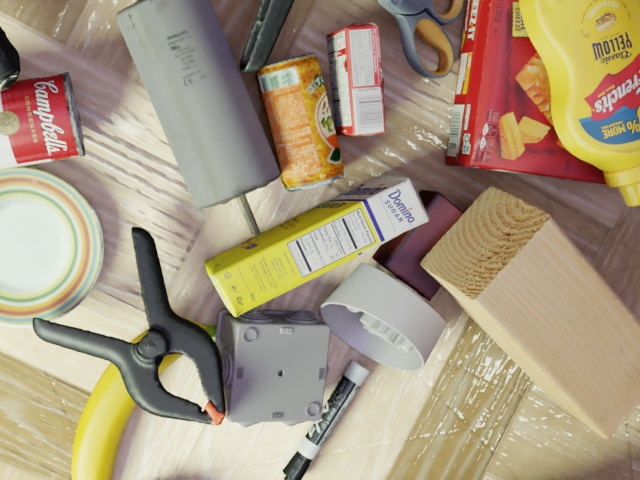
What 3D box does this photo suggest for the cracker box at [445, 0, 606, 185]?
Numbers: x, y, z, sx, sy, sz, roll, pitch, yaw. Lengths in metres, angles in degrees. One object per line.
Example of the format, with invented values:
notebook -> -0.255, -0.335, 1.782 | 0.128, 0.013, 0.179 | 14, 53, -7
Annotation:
cracker box -> 0.227, -0.131, 0.915 | 0.213, 0.072, 0.164 | 6, 95, -11

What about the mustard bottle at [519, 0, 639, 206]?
mustard bottle -> 0.229, -0.119, 0.850 | 0.096, 0.058, 0.191 | -20, 100, -12

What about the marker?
marker -> 0.004, 0.161, 0.933 | 0.020, 0.020, 0.121 | 32, 90, -12

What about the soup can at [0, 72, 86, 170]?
soup can -> -0.242, -0.091, 0.837 | 0.102, 0.068, 0.068 | -10, 98, -8

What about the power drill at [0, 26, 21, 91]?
power drill -> -0.237, -0.230, 0.813 | 0.187, 0.057, 0.184 | -38, 88, -7

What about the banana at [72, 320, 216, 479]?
banana -> -0.158, 0.137, 0.892 | 0.069, 0.037, 0.198 | 38, 89, -12

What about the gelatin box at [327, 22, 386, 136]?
gelatin box -> 0.030, -0.131, 0.879 | 0.030, 0.073, 0.089 | -6, 96, -11

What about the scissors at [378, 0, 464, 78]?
scissors -> 0.067, -0.207, 0.852 | 0.201, 0.016, 0.096 | 45, 65, -48

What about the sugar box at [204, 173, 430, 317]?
sugar box -> -0.006, 0.001, 0.877 | 0.176, 0.093, 0.048 | -29, 100, -7

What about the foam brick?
foam brick -> 0.091, 0.003, 0.915 | 0.051, 0.053, 0.078 | 36, 90, -12

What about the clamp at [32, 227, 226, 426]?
clamp -> -0.131, 0.075, 0.855 | 0.171, 0.039, 0.120 | 38, 89, 2

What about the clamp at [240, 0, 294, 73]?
clamp -> -0.026, -0.248, 0.794 | 0.210, 0.036, 0.164 | -40, 119, 4

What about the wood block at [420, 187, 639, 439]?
wood block -> 0.191, 0.061, 0.890 | 0.091, 0.090, 0.206 | -48, 120, -3
